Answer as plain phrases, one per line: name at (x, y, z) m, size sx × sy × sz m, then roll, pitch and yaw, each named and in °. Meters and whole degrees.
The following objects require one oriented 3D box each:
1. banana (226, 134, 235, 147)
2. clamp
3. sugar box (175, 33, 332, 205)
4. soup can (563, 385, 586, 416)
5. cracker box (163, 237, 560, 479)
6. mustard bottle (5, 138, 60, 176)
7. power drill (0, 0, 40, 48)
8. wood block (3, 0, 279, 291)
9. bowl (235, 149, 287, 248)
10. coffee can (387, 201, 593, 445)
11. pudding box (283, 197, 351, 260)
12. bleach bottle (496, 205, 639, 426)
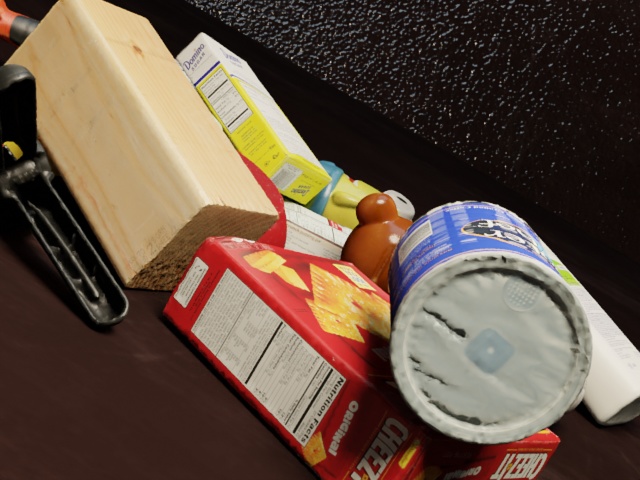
banana at (-0.096, -0.075, 1.076) m, size 0.037 × 0.069 × 0.198 m, roll -8°, pitch 25°, yaw -3°
clamp at (-0.185, -0.034, 0.674) m, size 0.210 × 0.036 × 0.164 m, roll 19°, pitch -48°, yaw 60°
sugar box at (-0.067, -0.120, 1.059) m, size 0.176 × 0.048 × 0.093 m, roll 53°, pitch 13°, yaw 27°
soup can at (0.181, 0.122, 0.900) m, size 0.069 × 0.068 × 0.102 m, roll 35°, pitch 13°, yaw 24°
cracker box at (0.027, 0.086, 0.687) m, size 0.214 × 0.072 × 0.163 m, roll 39°, pitch 16°, yaw 36°
mustard bottle at (-0.226, -0.090, 0.838) m, size 0.096 × 0.058 × 0.191 m, roll 56°, pitch 20°, yaw 13°
power drill at (-0.281, -0.200, 1.122) m, size 0.187 × 0.057 × 0.185 m, roll 20°, pitch -5°, yaw -20°
wood block at (-0.131, -0.070, 0.771) m, size 0.090 × 0.090 × 0.206 m, roll 10°, pitch 42°, yaw -58°
bowl at (-0.081, -0.034, 0.880) m, size 0.162 × 0.055 × 0.162 m, roll 35°, pitch 21°, yaw -16°
coffee can at (0.090, 0.041, 0.605) m, size 0.103 × 0.103 × 0.140 m, roll 29°, pitch 13°, yaw -4°
pudding box at (-0.007, 0.001, 1.030) m, size 0.113 × 0.039 × 0.090 m, roll 25°, pitch 13°, yaw -10°
bleach bottle at (0.245, 0.068, 1.088) m, size 0.102 × 0.068 × 0.251 m, roll 10°, pitch 42°, yaw -55°
